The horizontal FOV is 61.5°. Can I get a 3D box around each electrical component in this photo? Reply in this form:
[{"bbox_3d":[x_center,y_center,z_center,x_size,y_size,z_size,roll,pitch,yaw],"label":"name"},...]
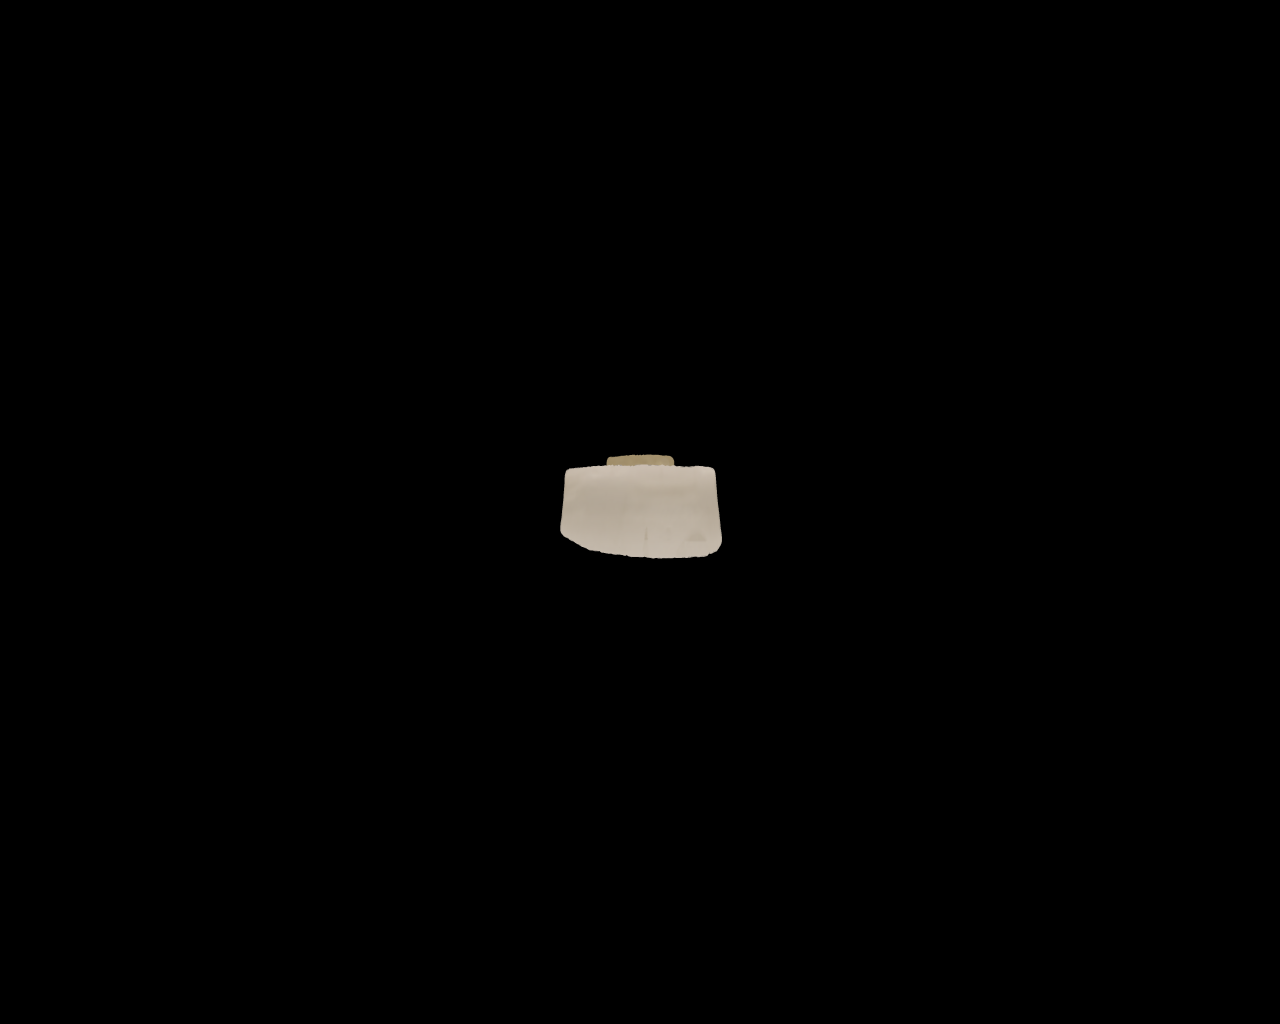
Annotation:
[{"bbox_3d":[0.001,-0.003,0.650,0.099,0.064,0.099,0,0,0],"label":"electrical component"}]
